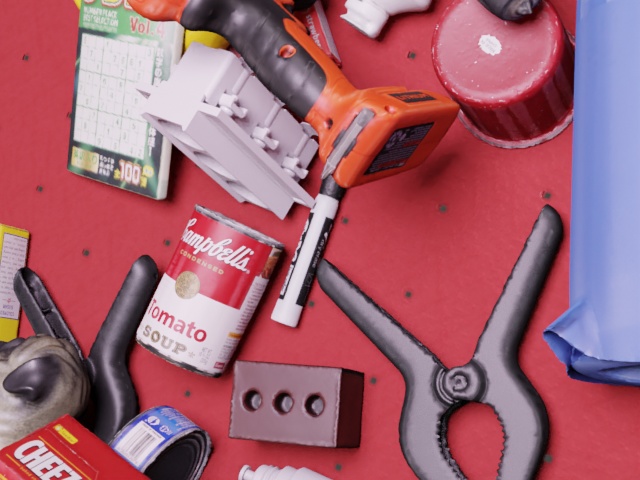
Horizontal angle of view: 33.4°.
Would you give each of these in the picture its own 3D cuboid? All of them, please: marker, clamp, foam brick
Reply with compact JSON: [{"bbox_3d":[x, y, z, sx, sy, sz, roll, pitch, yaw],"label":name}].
[{"bbox_3d":[-0.005,0.001,0.739,0.020,0.020,0.121,19,87,23],"label":"marker"},{"bbox_3d":[-0.161,0.091,0.771,0.120,0.039,0.171,-16,81,27],"label":"clamp"},{"bbox_3d":[-0.015,0.108,0.705,0.078,0.051,0.053,0,80,21],"label":"foam brick"},{"bbox_3d":[0.099,0.083,0.674,0.165,0.036,0.210,-21,73,15],"label":"clamp"}]

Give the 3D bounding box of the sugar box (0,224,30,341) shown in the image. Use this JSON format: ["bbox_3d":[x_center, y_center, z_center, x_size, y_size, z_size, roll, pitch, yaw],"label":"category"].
[{"bbox_3d":[-0.281,0.075,0.818,0.093,0.048,0.176,1,80,21],"label":"sugar box"}]

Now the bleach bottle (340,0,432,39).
[{"bbox_3d":[0.102,-0.244,0.720,0.103,0.068,0.251,37,97,25],"label":"bleach bottle"}]

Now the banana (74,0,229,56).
[{"bbox_3d":[-0.125,-0.166,0.793,0.198,0.037,0.070,17,105,39],"label":"banana"}]

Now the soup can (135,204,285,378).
[{"bbox_3d":[-0.076,0.035,0.734,0.069,0.068,0.102,26,91,23],"label":"soup can"}]

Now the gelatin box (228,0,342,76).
[{"bbox_3d":[-0.033,-0.153,0.771,0.073,0.030,0.089,-22,74,16],"label":"gelatin box"}]

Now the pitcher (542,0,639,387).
[{"bbox_3d":[0.216,-0.036,0.612,0.145,0.149,0.243,-8,74,35],"label":"pitcher"}]

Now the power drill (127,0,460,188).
[{"bbox_3d":[-0.007,-0.117,0.653,0.188,0.184,0.057,43,121,17],"label":"power drill"}]

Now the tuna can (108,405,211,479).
[{"bbox_3d":[-0.114,0.154,0.717,0.034,0.086,0.086,32,93,24],"label":"tuna can"}]

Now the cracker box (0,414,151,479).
[{"bbox_3d":[-0.142,0.244,0.667,0.164,0.071,0.214,31,123,26],"label":"cracker box"}]

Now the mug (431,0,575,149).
[{"bbox_3d":[0.122,-0.124,0.679,0.093,0.081,0.117,13,85,23],"label":"mug"}]
